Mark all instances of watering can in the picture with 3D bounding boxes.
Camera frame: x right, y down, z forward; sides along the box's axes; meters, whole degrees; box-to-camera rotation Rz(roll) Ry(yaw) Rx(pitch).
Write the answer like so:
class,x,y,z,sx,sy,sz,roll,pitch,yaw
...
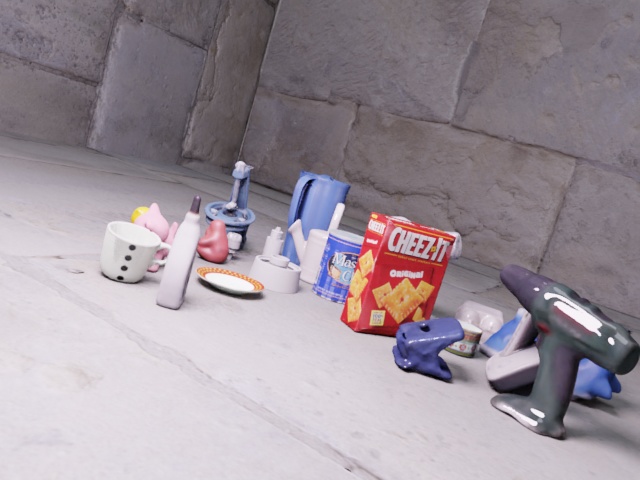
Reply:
class,x,y,z,sx,sy,sz,roll,pitch,yaw
watering can,0.012,0.005,1.333,0.173,0.194,0.100,14,8,-19

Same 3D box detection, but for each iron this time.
class,x,y,z,sx,sy,sz,roll,pitch,yaw
iron,0.437,0.198,1.080,0.257,0.141,0.119,22,10,36

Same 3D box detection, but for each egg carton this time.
class,x,y,z,sx,sy,sz,roll,pitch,yaw
egg carton,0.350,0.183,1.262,0.107,0.069,0.150,19,8,14

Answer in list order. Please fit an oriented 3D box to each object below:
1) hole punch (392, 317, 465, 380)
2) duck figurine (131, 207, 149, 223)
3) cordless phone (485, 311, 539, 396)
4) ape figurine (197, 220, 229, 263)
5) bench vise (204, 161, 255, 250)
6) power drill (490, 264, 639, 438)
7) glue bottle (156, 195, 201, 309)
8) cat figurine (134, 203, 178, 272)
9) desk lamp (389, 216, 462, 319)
class,x,y,z,sx,sy,sz,roll,pitch,yaw
hole punch,0.174,0.165,0.935,0.101,0.091,0.108,17,8,-1
duck figurine,-0.362,-0.024,1.141,0.077,0.086,0.105,19,8,17
cordless phone,0.348,0.165,0.959,0.094,0.185,0.148,18,8,10
ape figurine,-0.227,0.000,1.239,0.075,0.092,0.078,24,10,41
bench vise,-0.214,-0.086,1.394,0.121,0.220,0.207,15,8,-11
power drill,0.331,0.164,0.839,0.076,0.208,0.228,10,10,-40
glue bottle,-0.207,0.015,0.876,0.037,0.173,0.078,16,8,-6
cat figurine,-0.297,-0.007,1.040,0.067,0.118,0.128,19,8,17
desk lamp,0.208,0.068,1.235,0.202,0.213,0.118,21,9,29
